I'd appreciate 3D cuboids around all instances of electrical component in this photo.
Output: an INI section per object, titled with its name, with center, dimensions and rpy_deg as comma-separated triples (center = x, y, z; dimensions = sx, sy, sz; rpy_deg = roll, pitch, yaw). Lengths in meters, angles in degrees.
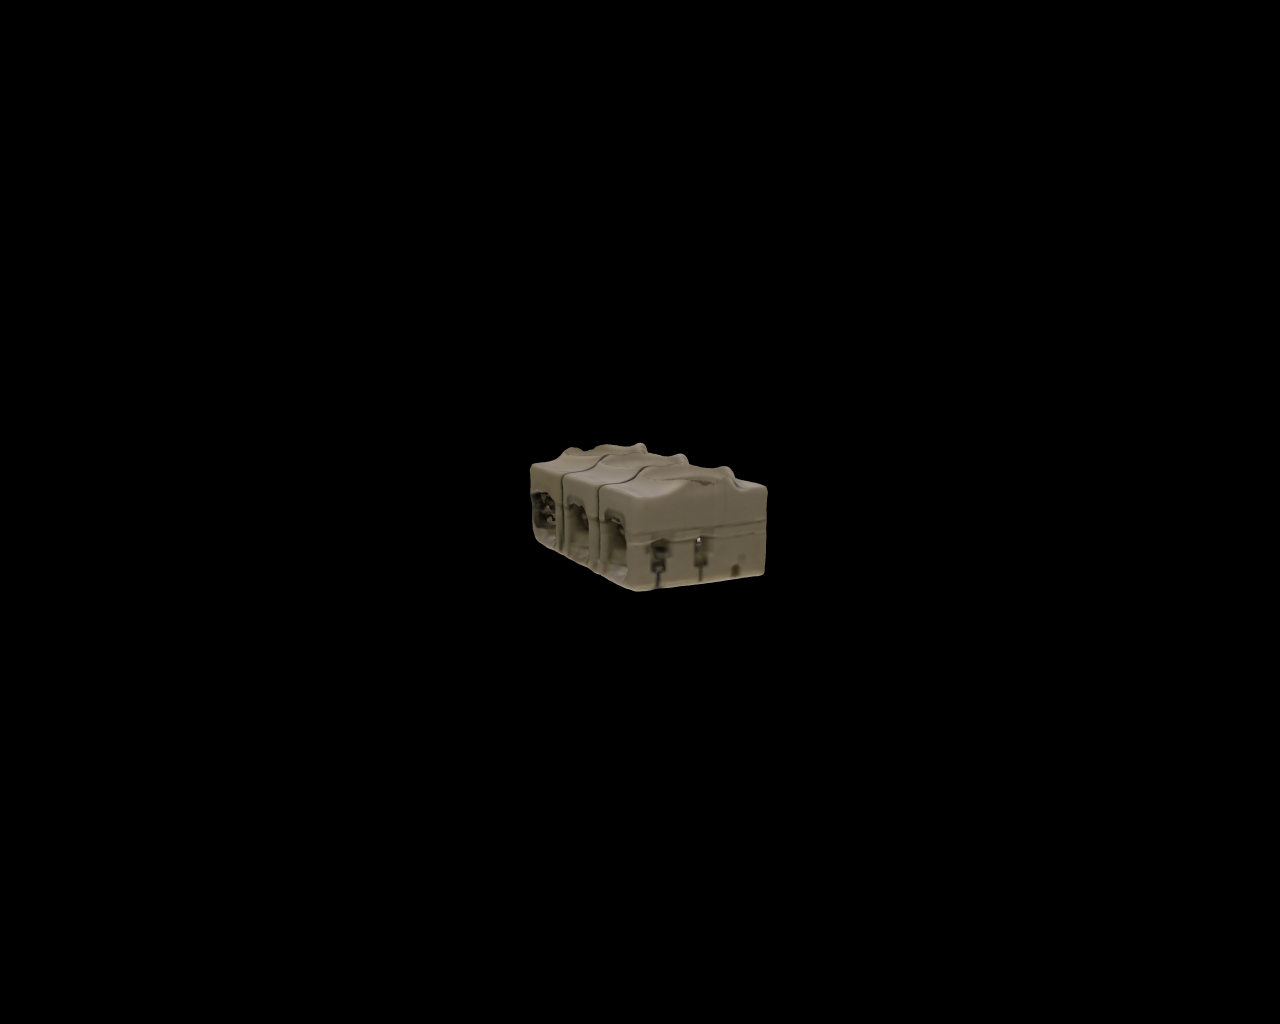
[electrical component]
center = 0.001, -0.003, 0.650
dimensions = 0.090, 0.061, 0.150
rpy_deg = -6, 13, -27
